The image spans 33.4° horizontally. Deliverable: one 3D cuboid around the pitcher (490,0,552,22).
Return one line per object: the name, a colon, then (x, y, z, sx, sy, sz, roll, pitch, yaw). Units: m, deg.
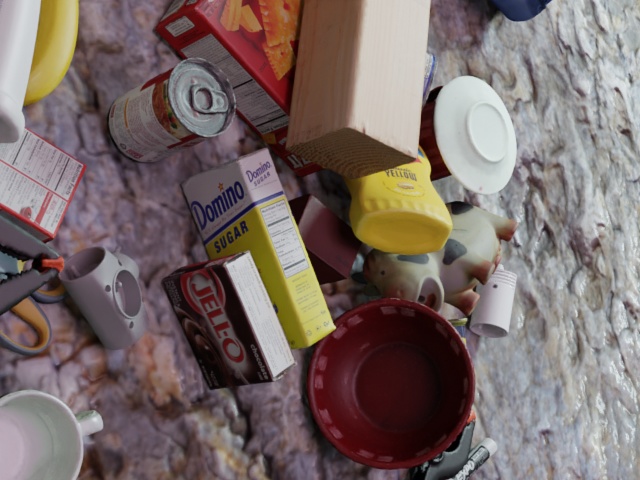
pitcher: (0.189, -0.384, 1.264, 0.242, 0.149, 0.145, 33, 76, -28)

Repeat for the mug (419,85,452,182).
mug: (0.126, -0.117, 1.163, 0.093, 0.082, 0.117, 32, 60, -31)

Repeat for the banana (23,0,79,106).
banana: (-0.234, -0.192, 0.893, 0.069, 0.037, 0.198, 20, 67, -38)

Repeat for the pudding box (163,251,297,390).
pudding box: (-0.079, 0.071, 0.931, 0.039, 0.090, 0.113, -33, 102, -42)

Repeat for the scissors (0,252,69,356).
scissors: (-0.267, 0.000, 0.833, 0.201, 0.016, 0.096, 57, 48, -16)

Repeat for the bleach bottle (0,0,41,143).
bleach bottle: (-0.259, -0.204, 0.841, 0.102, 0.068, 0.251, 8, 69, -1)

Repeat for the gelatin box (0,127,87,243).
gelatin box: (-0.242, -0.049, 0.858, 0.089, 0.030, 0.073, 34, 58, -30)

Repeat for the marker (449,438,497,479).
marker: (0.150, 0.251, 1.138, 0.120, 0.020, 0.020, -33, 102, -41)

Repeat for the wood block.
wood block: (0.039, -0.173, 0.999, 0.090, 0.090, 0.206, 21, 67, -37)

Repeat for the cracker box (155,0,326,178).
cracker box: (-0.034, -0.195, 1.048, 0.213, 0.072, 0.164, 45, 55, -26)

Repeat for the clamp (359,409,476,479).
clamp: (0.107, 0.229, 1.091, 0.171, 0.039, 0.120, -18, 89, -39)

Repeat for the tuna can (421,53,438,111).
tuna can: (0.086, -0.149, 1.065, 0.033, 0.086, 0.086, 20, 63, -6)

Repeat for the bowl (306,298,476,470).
bowl: (0.071, 0.140, 1.029, 0.055, 0.162, 0.162, 42, 45, -72)

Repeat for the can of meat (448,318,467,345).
can of meat: (0.110, 0.127, 1.108, 0.101, 0.058, 0.084, -1, 83, -40)

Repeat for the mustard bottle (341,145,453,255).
mustard bottle: (0.067, -0.068, 1.078, 0.096, 0.058, 0.191, 7, 39, -16)

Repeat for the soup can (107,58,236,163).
soup can: (-0.130, -0.109, 0.922, 0.068, 0.102, 0.068, 11, 73, -39)

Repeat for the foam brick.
foam brick: (-0.007, 0.001, 1.039, 0.078, 0.051, 0.053, 39, 58, -28)

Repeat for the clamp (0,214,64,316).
clamp: (-0.293, 0.028, 0.775, 0.209, 0.036, 0.164, 9, 81, -32)

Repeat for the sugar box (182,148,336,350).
sugar box: (-0.057, 0.014, 0.963, 0.048, 0.094, 0.176, -29, 98, -42)
